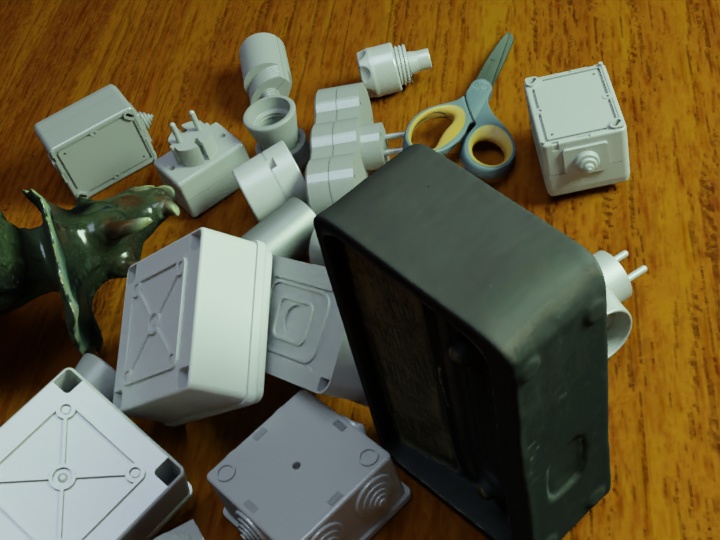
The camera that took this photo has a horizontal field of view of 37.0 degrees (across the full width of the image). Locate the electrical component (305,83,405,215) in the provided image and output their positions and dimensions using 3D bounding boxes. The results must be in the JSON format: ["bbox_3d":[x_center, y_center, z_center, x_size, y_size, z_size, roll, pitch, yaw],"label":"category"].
[{"bbox_3d":[0.002,-0.096,0.857,0.074,0.052,0.138,-8,46,12],"label":"electrical component"}]

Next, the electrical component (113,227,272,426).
[{"bbox_3d":[-0.112,0.040,0.709,0.109,0.056,0.108,-22,59,49],"label":"electrical component"}]

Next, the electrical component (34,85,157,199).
[{"bbox_3d":[-0.229,-0.117,0.949,0.096,0.061,0.061,-31,46,-12],"label":"electrical component"}]

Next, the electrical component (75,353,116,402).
[{"bbox_3d":[-0.194,0.092,0.749,0.045,0.045,0.055,22,58,34],"label":"electrical component"}]

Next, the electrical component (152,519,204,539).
[{"bbox_3d":[-0.101,0.185,0.605,0.051,0.080,0.080,-26,45,-14],"label":"electrical component"}]

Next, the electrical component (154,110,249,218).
[{"bbox_3d":[-0.134,-0.097,0.887,0.066,0.076,0.047,-36,47,-16],"label":"electrical component"}]

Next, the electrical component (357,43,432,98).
[{"bbox_3d":[0.030,-0.175,0.930,0.062,0.043,0.043,-14,45,5],"label":"electrical component"}]

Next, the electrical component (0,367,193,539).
[{"bbox_3d":[-0.180,0.137,0.668,0.109,0.056,0.108,38,66,15],"label":"electrical component"}]

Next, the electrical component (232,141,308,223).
[{"bbox_3d":[-0.070,-0.068,0.854,0.047,0.055,0.055,-28,45,-4],"label":"electrical component"}]

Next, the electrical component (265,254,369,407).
[{"bbox_3d":[-0.022,0.038,0.696,0.113,0.057,0.078,13,87,51],"label":"electrical component"}]

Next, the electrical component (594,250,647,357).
[{"bbox_3d":[0.151,0.013,0.708,0.079,0.043,0.077,-31,46,-12],"label":"electrical component"}]

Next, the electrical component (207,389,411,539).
[{"bbox_3d":[-0.032,0.131,0.654,0.100,0.048,0.100,-41,49,-20],"label":"electrical component"}]

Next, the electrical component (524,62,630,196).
[{"bbox_3d":[0.162,-0.097,0.797,0.062,0.061,0.096,-11,45,8],"label":"electrical component"}]

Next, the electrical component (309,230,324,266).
[{"bbox_3d":[0.000,0.000,0.772,0.077,0.043,0.079,8,50,25],"label":"electrical component"}]

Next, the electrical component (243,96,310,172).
[{"bbox_3d":[-0.068,-0.110,0.892,0.045,0.055,0.045,-10,45,10],"label":"electrical component"}]

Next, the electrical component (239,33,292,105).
[{"bbox_3d":[-0.084,-0.173,0.967,0.043,0.043,0.081,-17,45,3],"label":"electrical component"}]
